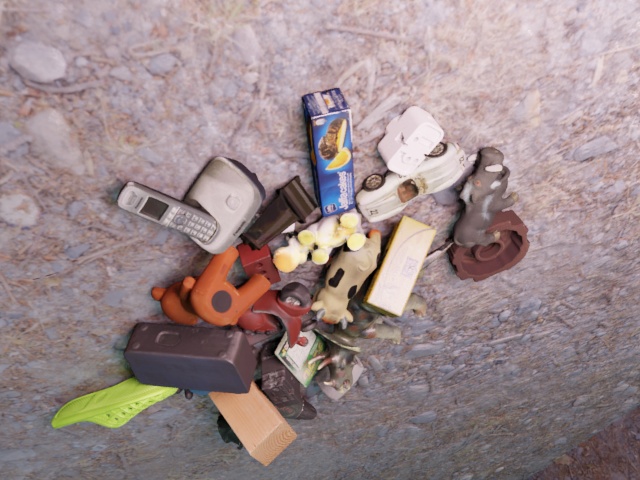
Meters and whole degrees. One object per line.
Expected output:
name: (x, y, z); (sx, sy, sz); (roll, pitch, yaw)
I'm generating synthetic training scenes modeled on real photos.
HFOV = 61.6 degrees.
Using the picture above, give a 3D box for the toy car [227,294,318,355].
toy car: (-0.097, 0.166, 1.081); (0.202, 0.089, 0.053); (-26, -177, 2)

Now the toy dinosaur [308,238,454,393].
toy dinosaur: (0.103, 0.129, 1.099); (0.192, 0.131, 0.404); (5, 125, -32)

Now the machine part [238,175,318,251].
machine part: (-0.069, -0.035, 0.869); (0.139, 0.039, 0.084); (-40, 123, -15)

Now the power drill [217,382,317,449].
power drill: (-0.140, 0.451, 1.363); (0.207, 0.086, 0.231); (-28, 137, 13)

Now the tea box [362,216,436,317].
tea box: (0.141, 0.051, 0.974); (0.068, 0.169, 0.098); (25, 170, 4)

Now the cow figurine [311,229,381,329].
cow figurine: (0.046, 0.077, 1.000); (0.085, 0.127, 0.194); (23, 124, -14)

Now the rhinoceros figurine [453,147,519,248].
rhinoceros figurine: (0.292, -0.076, 0.976); (0.112, 0.073, 0.190); (-3, 122, -22)

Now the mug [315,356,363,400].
mug: (0.060, 0.332, 1.322); (0.107, 0.081, 0.109); (-45, 130, 12)

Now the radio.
radio: (-0.246, 0.225, 1.023); (0.230, 0.073, 0.131); (2, 137, 9)

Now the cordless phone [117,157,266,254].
cordless phone: (-0.189, -0.069, 0.793); (0.184, 0.089, 0.146); (22, 123, -33)

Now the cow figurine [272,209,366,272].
cow figurine: (-0.004, -0.004, 0.940); (0.167, 0.098, 0.068); (-22, 108, 10)

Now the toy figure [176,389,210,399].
toy figure: (-0.225, 0.272, 1.139); (0.180, 0.089, 0.082); (-26, 155, 19)

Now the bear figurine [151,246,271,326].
bear figurine: (-0.198, 0.090, 0.933); (0.120, 0.196, 0.132); (46, 64, -22)

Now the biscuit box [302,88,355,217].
biscuit box: (0.017, -0.128, 0.828); (0.059, 0.063, 0.202); (-15, 138, -6)

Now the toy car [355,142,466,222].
toy car: (0.157, -0.099, 0.921); (0.202, 0.056, 0.073); (-27, 138, 7)

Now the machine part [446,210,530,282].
machine part: (0.346, 0.010, 1.117); (0.179, 0.056, 0.179); (-11, 137, -10)

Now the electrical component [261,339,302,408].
electrical component: (-0.083, 0.303, 1.199); (0.058, 0.115, 0.134); (-15, 140, 12)

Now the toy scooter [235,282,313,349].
toy scooter: (-0.086, 0.146, 1.005); (0.184, 0.075, 0.135); (-6, 120, 27)
